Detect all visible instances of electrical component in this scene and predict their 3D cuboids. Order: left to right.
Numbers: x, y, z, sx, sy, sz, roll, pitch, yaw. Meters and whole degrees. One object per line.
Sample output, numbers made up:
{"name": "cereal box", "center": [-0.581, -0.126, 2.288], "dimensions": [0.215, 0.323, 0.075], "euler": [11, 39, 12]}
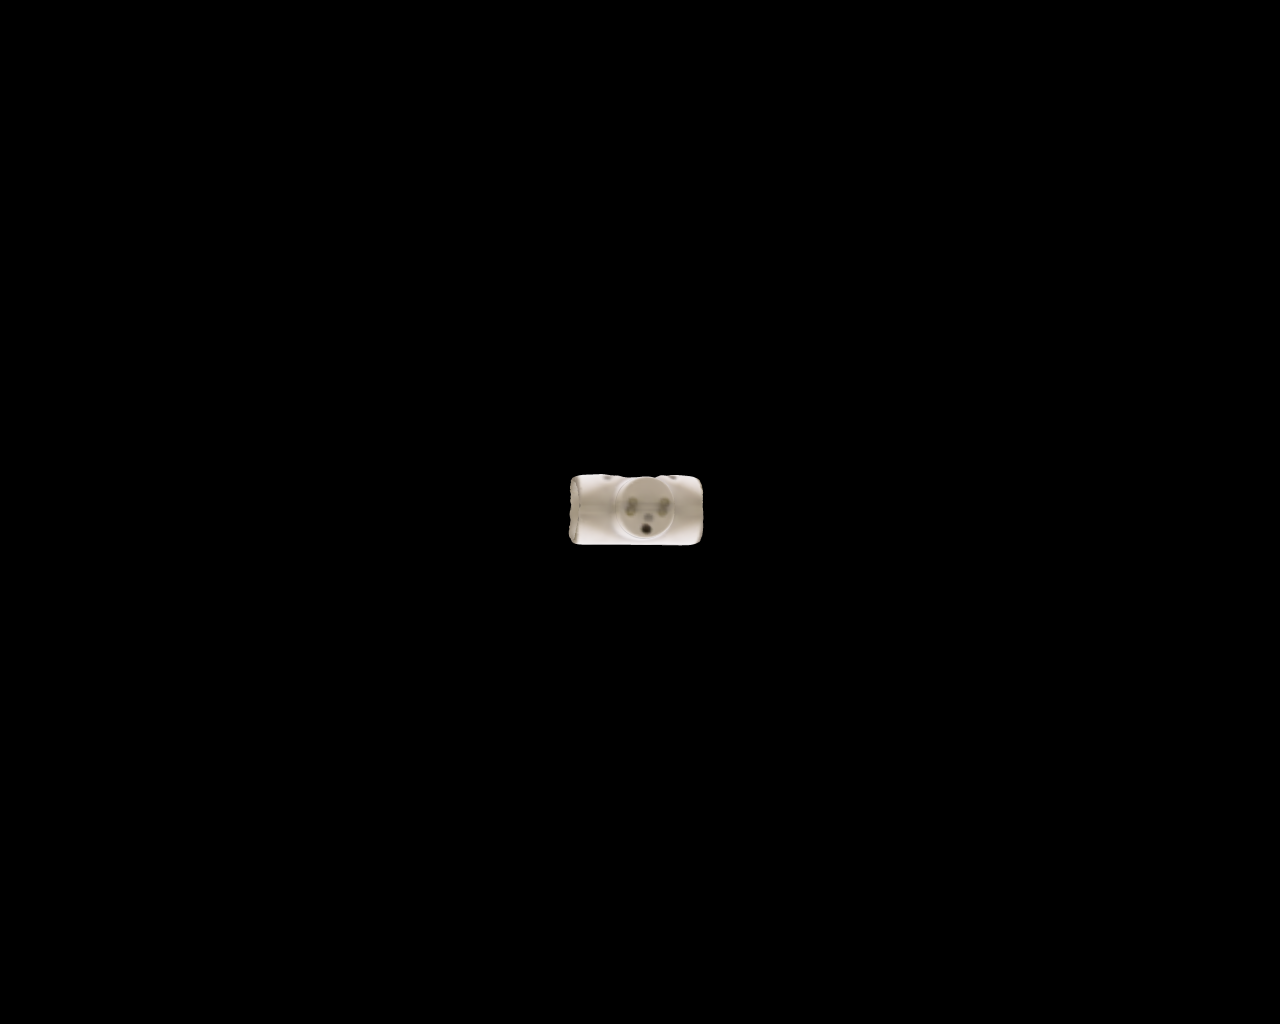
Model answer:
{"name": "electrical component", "center": [0.001, -0.003, 0.650], "dimensions": [0.077, 0.044, 0.079], "euler": [1, -3, -11]}
